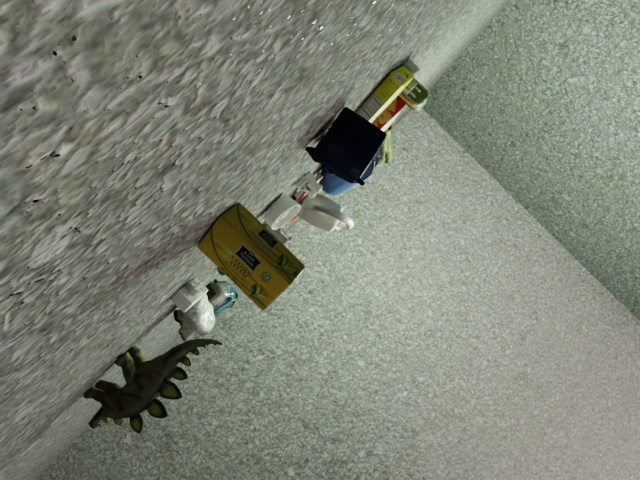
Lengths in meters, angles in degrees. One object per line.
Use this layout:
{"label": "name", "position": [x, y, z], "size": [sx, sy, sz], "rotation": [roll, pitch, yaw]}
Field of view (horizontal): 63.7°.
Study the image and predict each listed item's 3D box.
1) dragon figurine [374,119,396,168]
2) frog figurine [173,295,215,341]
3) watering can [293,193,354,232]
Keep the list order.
{"label": "dragon figurine", "position": [0.253, -0.416, 1.998], "size": [0.415, 0.122, 0.240], "rotation": [-76, 180, -74]}
{"label": "frog figurine", "position": [-0.349, 0.201, 1.486], "size": [0.156, 0.122, 0.141], "rotation": [-55, -152, 33]}
{"label": "watering can", "position": [0.005, -0.090, 1.785], "size": [0.104, 0.224, 0.346], "rotation": [-63, -177, -5]}
